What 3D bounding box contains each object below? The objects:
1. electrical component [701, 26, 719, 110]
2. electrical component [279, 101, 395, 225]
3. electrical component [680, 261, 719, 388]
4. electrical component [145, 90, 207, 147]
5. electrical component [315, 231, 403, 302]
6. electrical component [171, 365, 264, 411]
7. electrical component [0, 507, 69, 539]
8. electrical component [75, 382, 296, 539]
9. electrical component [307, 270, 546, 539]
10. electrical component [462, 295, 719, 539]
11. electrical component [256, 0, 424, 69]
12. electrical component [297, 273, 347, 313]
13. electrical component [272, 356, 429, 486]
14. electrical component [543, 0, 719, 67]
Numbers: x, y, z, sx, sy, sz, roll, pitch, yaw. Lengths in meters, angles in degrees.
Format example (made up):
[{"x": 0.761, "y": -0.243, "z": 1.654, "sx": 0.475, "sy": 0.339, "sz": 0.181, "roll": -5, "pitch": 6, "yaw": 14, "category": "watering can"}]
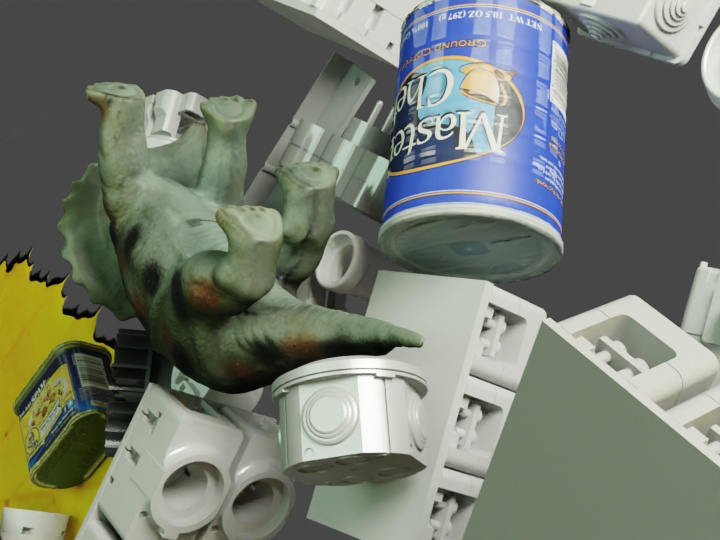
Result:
[{"x": 0.201, "y": -0.092, "z": 0.515, "sx": 0.058, "sy": 0.057, "sz": 0.078, "roll": -4, "pitch": 69, "yaw": 48, "category": "electrical component"}, {"x": 0.003, "y": -0.081, "z": 0.741, "sx": 0.138, "sy": 0.052, "sz": 0.073, "roll": 33, "pitch": 97, "yaw": 51, "category": "electrical component"}, {"x": 0.176, "y": 0.038, "z": 0.448, "sx": 0.062, "sy": 0.096, "sz": 0.061, "roll": 12, "pitch": 83, "yaw": 51, "category": "electrical component"}, {"x": -0.167, "y": -0.119, "z": 0.951, "sx": 0.078, "sy": 0.058, "sz": 0.057, "roll": -8, "pitch": 63, "yaw": 47, "category": "electrical component"}, {"x": 0.000, "y": 0.000, "z": 0.708, "sx": 0.040, "sy": 0.046, "sz": 0.040, "roll": -25, "pitch": 54, "yaw": 40, "category": "electrical component"}, {"x": -0.103, "y": 0.079, "z": 0.786, "sx": 0.055, "sy": 0.047, "sz": 0.055, "roll": -25, "pitch": 54, "yaw": 40, "category": "electrical component"}, {"x": -0.278, "y": 0.227, "z": 0.908, "sx": 0.055, "sy": 0.055, "sz": 0.047, "roll": -9, "pitch": 69, "yaw": 46, "category": "electrical component"}, {"x": -0.123, "y": 0.181, "z": 0.711, "sx": 0.060, "sy": 0.105, "sz": 0.186, "roll": 30, "pitch": 95, "yaw": 51, "category": "electrical component"}, {"x": 0.040, "y": 0.083, "z": 0.609, "sx": 0.089, "sy": 0.062, "sz": 0.150, "roll": 6, "pitch": 76, "yaw": 50, "category": "electrical component"}, {"x": 0.107, "y": 0.116, "z": 0.449, "sx": 0.105, "sy": 0.060, "sz": 0.186, "roll": 42, "pitch": 134, "yaw": 36, "category": "electrical component"}, {"x": -0.023, "y": -0.212, "z": 0.806, "sx": 0.150, "sy": 0.089, "sz": 0.061, "roll": 36, "pitch": 99, "yaw": 51, "category": "electrical component"}, {"x": -0.033, "y": 0.015, "z": 0.741, "sx": 0.066, "sy": 0.048, "sz": 0.055, "roll": -3, "pitch": 77, "yaw": 48, "category": "electrical component"}, {"x": -0.004, "y": 0.077, "z": 0.547, "sx": 0.080, "sy": 0.080, "sz": 0.051, "roll": -25, "pitch": 59, "yaw": 40, "category": "electrical component"}, {"x": 0.161, "y": -0.173, "z": 0.609, "sx": 0.100, "sy": 0.048, "sz": 0.099, "roll": 37, "pitch": 100, "yaw": 51, "category": "electrical component"}]
